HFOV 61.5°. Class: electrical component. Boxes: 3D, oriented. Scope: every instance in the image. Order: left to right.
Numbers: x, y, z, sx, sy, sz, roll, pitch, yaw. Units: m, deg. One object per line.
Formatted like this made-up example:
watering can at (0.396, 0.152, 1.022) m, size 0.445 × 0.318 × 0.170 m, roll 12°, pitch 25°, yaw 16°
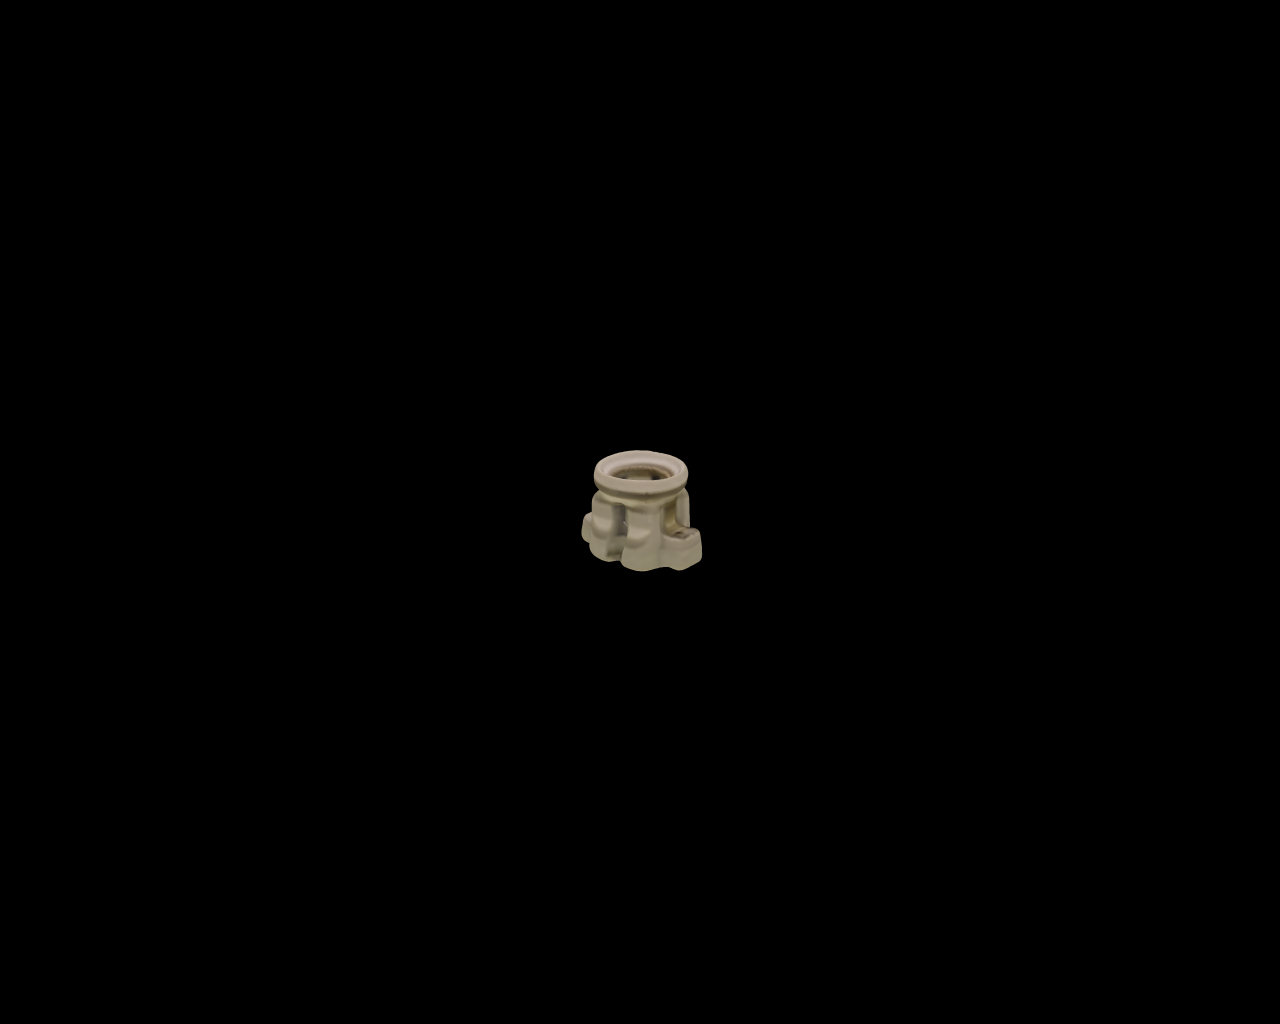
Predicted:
electrical component at (0.001, -0.003, 0.650) m, size 0.078 × 0.056 × 0.058 m, roll 16°, pitch 27°, yaw 34°
